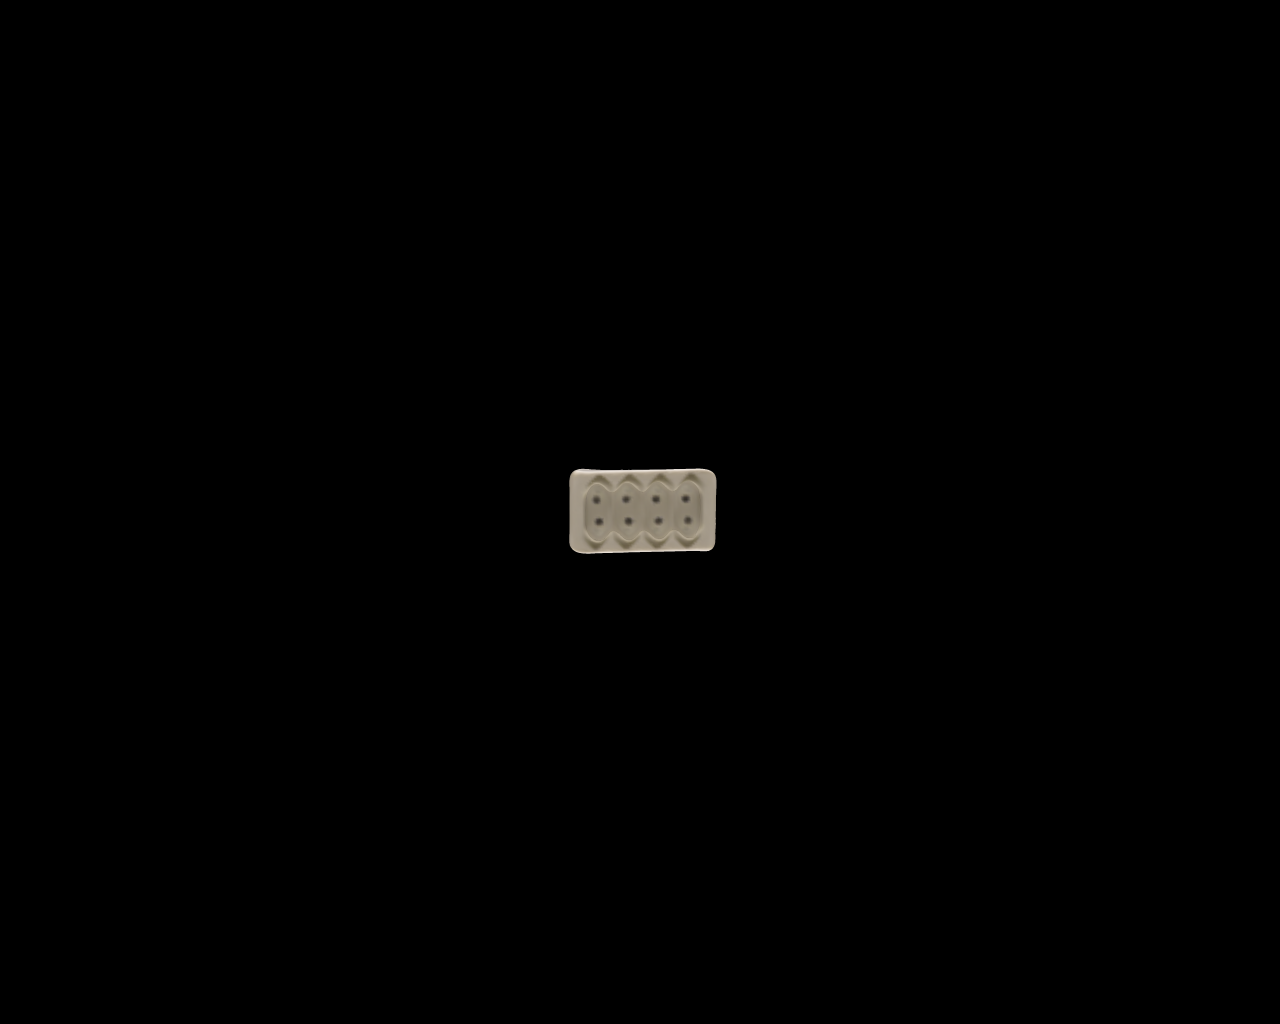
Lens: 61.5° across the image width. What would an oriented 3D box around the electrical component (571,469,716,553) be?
[{"bbox_3d":[0.001,-0.003,0.650,0.083,0.047,0.076,0,4,-2],"label":"electrical component"}]
